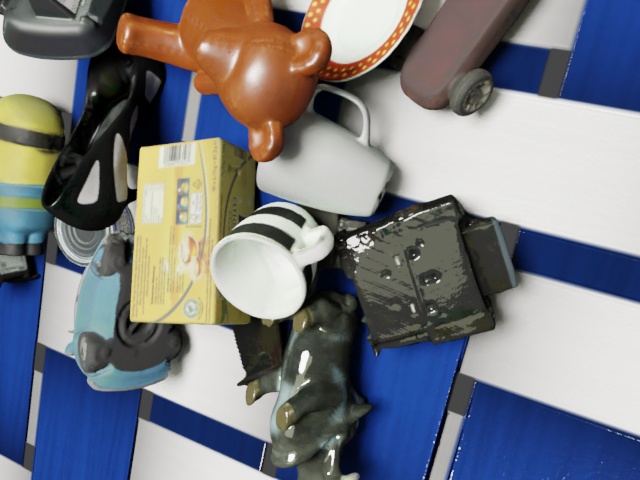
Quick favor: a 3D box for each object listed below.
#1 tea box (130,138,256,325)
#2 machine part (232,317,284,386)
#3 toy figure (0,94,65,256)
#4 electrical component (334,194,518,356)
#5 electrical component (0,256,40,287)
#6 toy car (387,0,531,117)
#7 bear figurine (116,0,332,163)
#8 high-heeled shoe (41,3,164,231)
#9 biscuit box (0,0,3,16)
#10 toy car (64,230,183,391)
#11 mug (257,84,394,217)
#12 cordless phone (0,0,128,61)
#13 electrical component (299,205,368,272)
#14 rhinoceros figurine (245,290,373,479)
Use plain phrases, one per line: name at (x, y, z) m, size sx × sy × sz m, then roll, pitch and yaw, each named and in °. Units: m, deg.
tea box at (-0.120, -0.005, 0.516) m, size 0.098 × 0.068 × 0.169 m, roll 0°, pitch 84°, yaw 24°
machine part at (-0.060, 0.079, 0.540) m, size 0.084 × 0.039 × 0.138 m, roll -3°, pitch 94°, yaw 16°
toy figure at (-0.329, -0.070, 0.602) m, size 0.089 × 0.082 × 0.180 m, roll 2°, pitch 92°, yaw 7°
electrical component at (0.091, 0.026, 0.455) m, size 0.134 × 0.058 × 0.114 m, roll -19°, pitch 97°, yaw 15°
electrical component at (-0.387, -0.001, 0.635) m, size 0.048 × 0.075 × 0.119 m, roll -9°, pitch 98°, yaw 21°
toy car at (0.137, -0.192, 0.421) m, size 0.089 × 0.053 × 0.202 m, roll 46°, pitch 110°, yaw 32°
bear figurine at (-0.082, -0.158, 0.436) m, size 0.120 × 0.132 × 0.196 m, roll -58°, pitch 36°, yaw 25°
high-heeled shoe at (-0.220, -0.132, 0.514) m, size 0.086 × 0.145 × 0.248 m, roll -10°, pitch 91°, yaw 21°
biscuit box at (-0.294, -0.317, 0.564) m, size 0.203 × 0.063 × 0.059 m, roll -27°, pitch 86°, yaw 22°
toy car at (-0.214, 0.071, 0.566) m, size 0.103 × 0.109 × 0.161 m, roll 0°, pitch 88°, yaw 38°
mug at (0.013, -0.074, 0.474) m, size 0.107 × 0.081 × 0.109 m, roll 25°, pitch 107°, yaw 6°
cordless phone at (-0.274, -0.223, 0.533) m, size 0.184 × 0.088 × 0.146 m, roll -17°, pitch 59°, yaw 38°
electrical component at (-0.001, -0.002, 0.515) m, size 0.094 × 0.021 × 0.063 m, roll 11°, pitch 101°, yaw 19°
rhinoceros figurine at (-0.005, 0.140, 0.495) m, size 0.073 × 0.112 × 0.190 m, roll -3°, pitch 81°, yaw 50°
